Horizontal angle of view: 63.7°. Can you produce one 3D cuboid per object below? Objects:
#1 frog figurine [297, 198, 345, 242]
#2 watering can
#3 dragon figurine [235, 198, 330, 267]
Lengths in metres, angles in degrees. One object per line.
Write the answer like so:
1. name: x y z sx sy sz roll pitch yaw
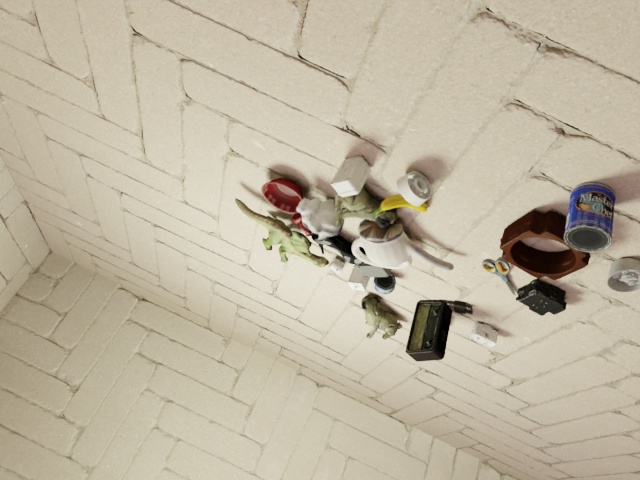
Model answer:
1. frog figurine: 0.005 -0.086 1.710 0.123 0.139 0.156 13 -33 48
2. watering can: 0.261 0.022 1.718 0.347 0.106 0.219 3 -40 26
3. dragon figurine: -0.120 -0.020 1.880 0.405 0.124 0.242 42 -24 -29
